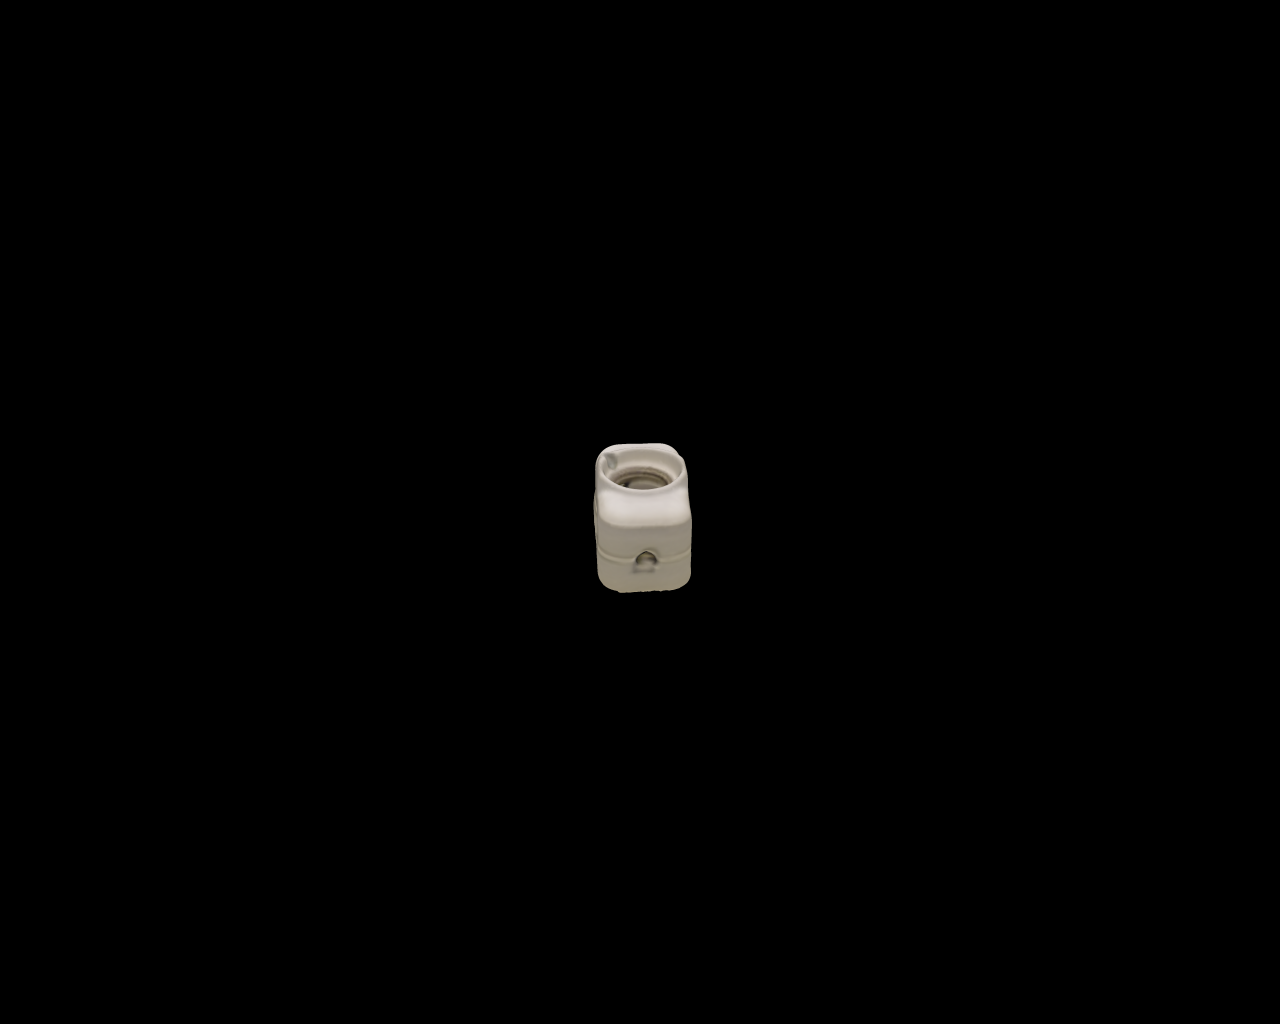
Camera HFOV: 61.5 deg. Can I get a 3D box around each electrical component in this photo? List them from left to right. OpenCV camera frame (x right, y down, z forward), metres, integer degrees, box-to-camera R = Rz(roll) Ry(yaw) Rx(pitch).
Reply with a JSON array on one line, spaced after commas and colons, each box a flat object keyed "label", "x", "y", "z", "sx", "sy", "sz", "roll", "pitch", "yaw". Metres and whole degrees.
[{"label": "electrical component", "x": 0.001, "y": -0.003, "z": 0.650, "sx": 0.054, "sy": 0.059, "sz": 0.095, "roll": -2, "pitch": 31, "yaw": -3}]
